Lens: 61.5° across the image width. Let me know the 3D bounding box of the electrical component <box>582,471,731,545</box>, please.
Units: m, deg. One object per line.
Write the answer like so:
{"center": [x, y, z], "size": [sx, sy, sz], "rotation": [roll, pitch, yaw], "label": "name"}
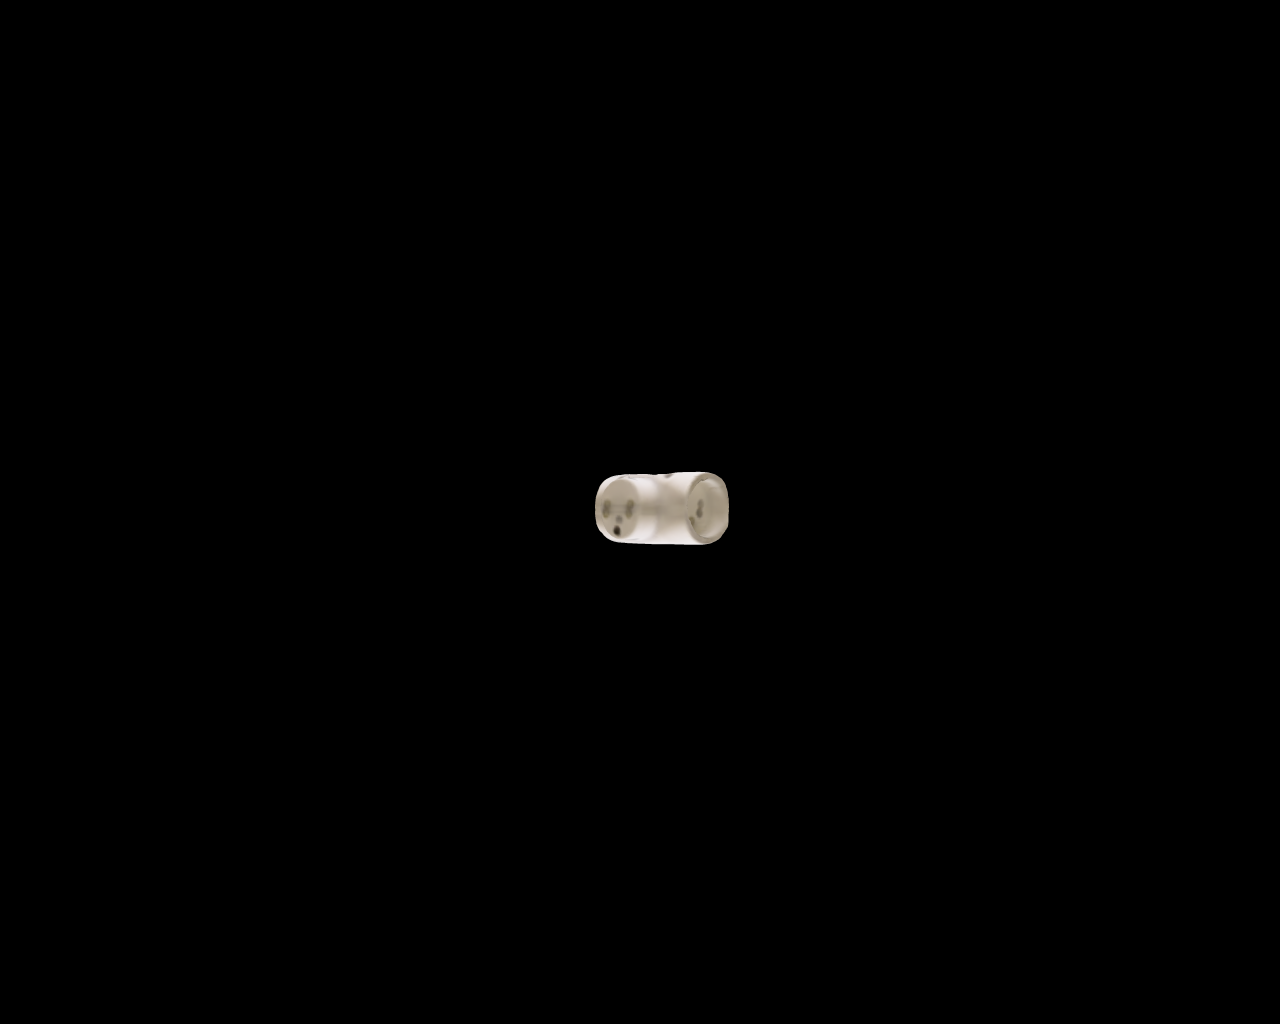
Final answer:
{"center": [0.001, -0.003, 0.650], "size": [0.077, 0.044, 0.079], "rotation": [0, 0, 44], "label": "electrical component"}
